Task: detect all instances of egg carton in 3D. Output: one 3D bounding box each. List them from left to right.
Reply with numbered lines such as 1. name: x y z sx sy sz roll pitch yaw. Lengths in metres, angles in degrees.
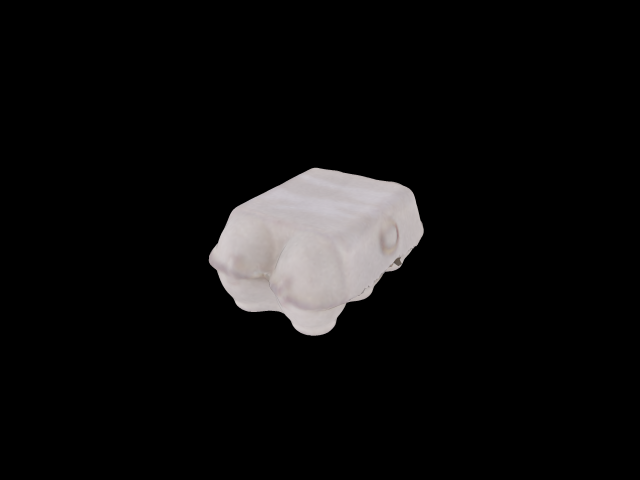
1. egg carton: 0.004 0.001 0.400 0.107 0.069 0.151 16 31 28
